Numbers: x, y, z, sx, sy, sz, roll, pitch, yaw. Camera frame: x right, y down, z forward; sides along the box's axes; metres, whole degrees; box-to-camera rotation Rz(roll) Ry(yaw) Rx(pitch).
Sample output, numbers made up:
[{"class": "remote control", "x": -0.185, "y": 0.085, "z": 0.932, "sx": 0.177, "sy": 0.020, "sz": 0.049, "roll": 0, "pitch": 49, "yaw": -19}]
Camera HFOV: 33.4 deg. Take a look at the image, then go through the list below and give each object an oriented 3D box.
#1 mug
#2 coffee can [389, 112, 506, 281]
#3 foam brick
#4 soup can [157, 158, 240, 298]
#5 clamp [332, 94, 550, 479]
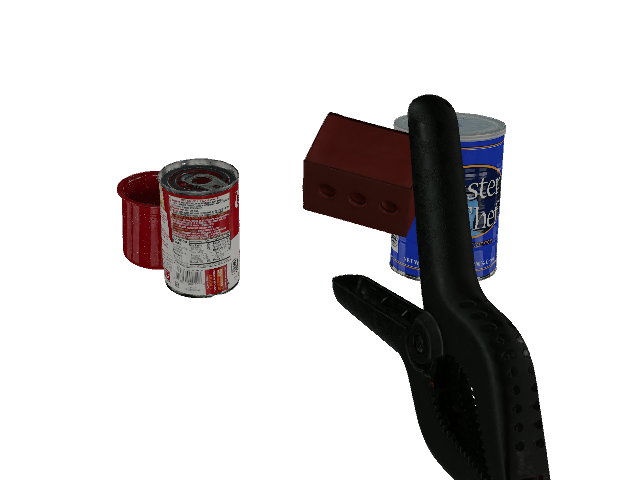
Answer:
[{"class": "mug", "x": -0.181, "y": -0.026, "z": 1.174, "sx": 0.093, "sy": 0.081, "sz": 0.117, "roll": -11, "pitch": 31, "yaw": -28}, {"class": "coffee can", "x": 0.118, "y": -0.042, "z": 0.999, "sx": 0.103, "sy": 0.140, "sz": 0.103, "roll": 1, "pitch": 18, "yaw": 0}, {"class": "foam brick", "x": 0.033, "y": -0.045, "z": 0.735, "sx": 0.078, "sy": 0.051, "sz": 0.053, "roll": 15, "pitch": -39, "yaw": 11}, {"class": "soup can", "x": -0.102, "y": -0.010, "z": 0.912, "sx": 0.068, "sy": 0.102, "sz": 0.068, "roll": 1, "pitch": 28, "yaw": -1}, {"class": "clamp", "x": 0.066, "y": 0.041, "z": 0.543, "sx": 0.036, "sy": 0.165, "sz": 0.210, "roll": -6, "pitch": 46, "yaw": -22}]
